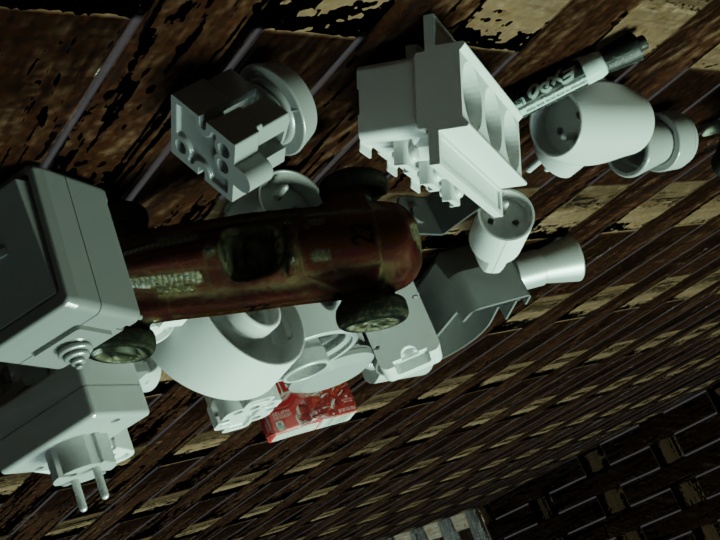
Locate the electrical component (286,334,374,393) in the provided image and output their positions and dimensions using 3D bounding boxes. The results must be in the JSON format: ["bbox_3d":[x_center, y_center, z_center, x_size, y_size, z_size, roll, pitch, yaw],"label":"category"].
[{"bbox_3d":[-0.032,0.072,0.946,0.080,0.051,0.080,-21,162,-7],"label":"electrical component"}]

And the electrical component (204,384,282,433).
[{"bbox_3d":[-0.106,0.099,0.924,0.058,0.057,0.078,-11,158,-32],"label":"electrical component"}]

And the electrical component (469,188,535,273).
[{"bbox_3d":[0.108,-0.028,0.845,0.043,0.043,0.081,-20,162,-10],"label":"electrical component"}]

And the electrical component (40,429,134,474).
[{"bbox_3d":[-0.225,0.124,0.848,0.054,0.059,0.095,-25,162,6],"label":"electrical component"}]

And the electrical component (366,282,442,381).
[{"bbox_3d":[0.026,0.036,0.853,0.050,0.089,0.055,-23,162,0],"label":"electrical component"}]

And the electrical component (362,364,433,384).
[{"bbox_3d":[0.032,0.089,1.082,0.081,0.043,0.043,-4,154,-45],"label":"electrical component"}]

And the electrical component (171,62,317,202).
[{"bbox_3d":[-0.054,-0.070,0.513,0.055,0.066,0.048,-35,153,-32],"label":"electrical component"}]

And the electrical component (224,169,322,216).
[{"bbox_3d":[-0.041,-0.027,0.668,0.079,0.044,0.077,-11,158,-33],"label":"electrical component"}]

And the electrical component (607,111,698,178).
[{"bbox_3d":[0.213,-0.093,0.786,0.055,0.045,0.045,-12,159,-33],"label":"electrical component"}]

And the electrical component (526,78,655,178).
[{"bbox_3d":[0.142,-0.088,0.715,0.077,0.044,0.079,-7,156,-40],"label":"electrical component"}]

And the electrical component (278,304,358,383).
[{"bbox_3d":[-0.053,0.055,0.857,0.108,0.060,0.108,-21,162,-7],"label":"electrical component"}]

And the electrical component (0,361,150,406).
[{"bbox_3d":[-0.222,0.075,0.711,0.089,0.061,0.150,-3,153,-46],"label":"electrical component"}]

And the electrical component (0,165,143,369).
[{"bbox_3d":[-0.158,0.005,0.536,0.062,0.096,0.061,-30,157,21],"label":"electrical component"}]

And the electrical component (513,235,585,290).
[{"bbox_3d":[0.168,-0.004,0.990,0.065,0.044,0.044,-14,160,-11],"label":"electrical component"}]

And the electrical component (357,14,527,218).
[{"bbox_3d":[0.046,-0.079,0.593,0.063,0.078,0.121,-6,168,21],"label":"electrical component"}]

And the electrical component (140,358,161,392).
[{"bbox_3d":[-0.174,0.073,0.793,0.077,0.043,0.079,-34,159,31],"label":"electrical component"}]

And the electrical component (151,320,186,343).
[{"bbox_3d":[-0.131,0.012,0.653,0.078,0.058,0.057,-5,152,-42],"label":"electrical component"}]

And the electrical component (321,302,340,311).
[{"bbox_3d":[0.000,0.000,0.801,0.065,0.044,0.044,-19,162,-26],"label":"electrical component"}]

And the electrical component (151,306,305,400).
[{"bbox_3d":[-0.089,0.039,0.719,0.064,0.099,0.099,-42,155,30],"label":"electrical component"}]

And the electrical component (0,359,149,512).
[{"bbox_3d":[-0.166,0.102,0.628,0.083,0.075,0.047,-32,160,25],"label":"electrical component"}]
